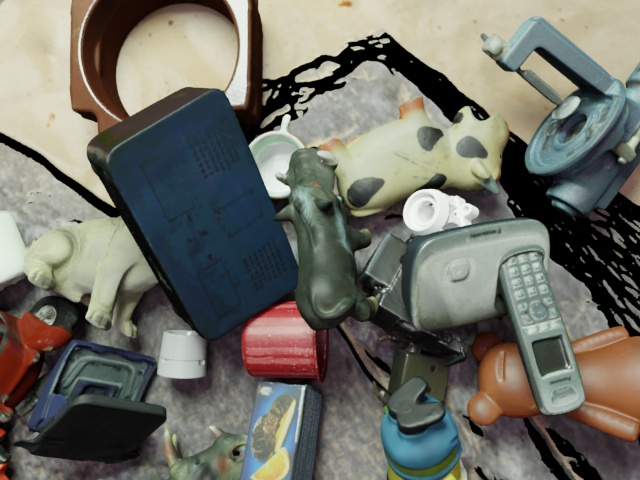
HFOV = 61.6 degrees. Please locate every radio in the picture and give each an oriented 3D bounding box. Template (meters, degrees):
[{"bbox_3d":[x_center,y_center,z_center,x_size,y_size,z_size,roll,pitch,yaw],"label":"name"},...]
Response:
[{"bbox_3d":[-0.117,-0.022,0.534,0.131,0.073,0.229,-35,121,-24],"label":"radio"}]

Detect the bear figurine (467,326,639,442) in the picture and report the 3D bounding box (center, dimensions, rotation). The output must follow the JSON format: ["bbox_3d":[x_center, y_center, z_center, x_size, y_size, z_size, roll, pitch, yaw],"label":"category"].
[{"bbox_3d":[0.265,0.162,0.568,0.196,0.120,0.131,-13,133,28],"label":"bear figurine"}]

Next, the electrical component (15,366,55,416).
[{"bbox_3d":[-0.298,0.179,0.623,0.094,0.021,0.063,-40,92,-27],"label":"electrical component"}]

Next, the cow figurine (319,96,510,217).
[{"bbox_3d":[0.112,-0.084,0.585,0.195,0.085,0.127,-24,89,6],"label":"cow figurine"}]

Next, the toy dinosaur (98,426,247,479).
[{"bbox_3d":[-0.211,0.393,0.593,0.192,0.131,0.404,38,100,20],"label":"toy dinosaur"}]

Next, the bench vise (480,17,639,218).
[{"bbox_3d":[0.277,-0.150,0.548,0.240,0.129,0.223,33,108,-12],"label":"bench vise"}]

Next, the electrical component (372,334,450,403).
[{"bbox_3d":[0.103,0.146,0.606,0.078,0.045,0.102,4,93,-24],"label":"electrical component"}]

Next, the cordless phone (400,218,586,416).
[{"bbox_3d":[0.159,0.078,0.501,0.147,0.088,0.184,-10,74,-16],"label":"cordless phone"}]

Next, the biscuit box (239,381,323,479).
[{"bbox_3d":[-0.046,0.255,0.563,0.059,0.062,0.202,-1,65,21],"label":"biscuit box"}]

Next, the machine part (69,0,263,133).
[{"bbox_3d":[-0.167,-0.201,0.606,0.202,0.087,0.201,0,89,5],"label":"machine part"}]

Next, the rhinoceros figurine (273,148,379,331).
[{"bbox_3d":[-0.001,-0.002,0.530,0.073,0.112,0.190,-20,60,25],"label":"rhinoceros figurine"}]

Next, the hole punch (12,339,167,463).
[{"bbox_3d":[-0.246,0.180,0.593,0.116,0.142,0.092,-45,46,19],"label":"hole punch"}]

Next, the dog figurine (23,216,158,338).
[{"bbox_3d":[-0.223,-0.009,0.612,0.172,0.121,0.190,32,78,1],"label":"dog figurine"}]

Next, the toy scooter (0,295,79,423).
[{"bbox_3d":[-0.360,0.131,0.589,0.184,0.075,0.135,-5,58,15],"label":"toy scooter"}]

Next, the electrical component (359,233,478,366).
[{"bbox_3d":[0.112,0.053,0.576,0.134,0.058,0.115,30,63,2],"label":"electrical component"}]

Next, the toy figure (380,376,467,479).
[{"bbox_3d":[0.104,0.222,0.558,0.089,0.082,0.179,-10,126,15],"label":"toy figure"}]
